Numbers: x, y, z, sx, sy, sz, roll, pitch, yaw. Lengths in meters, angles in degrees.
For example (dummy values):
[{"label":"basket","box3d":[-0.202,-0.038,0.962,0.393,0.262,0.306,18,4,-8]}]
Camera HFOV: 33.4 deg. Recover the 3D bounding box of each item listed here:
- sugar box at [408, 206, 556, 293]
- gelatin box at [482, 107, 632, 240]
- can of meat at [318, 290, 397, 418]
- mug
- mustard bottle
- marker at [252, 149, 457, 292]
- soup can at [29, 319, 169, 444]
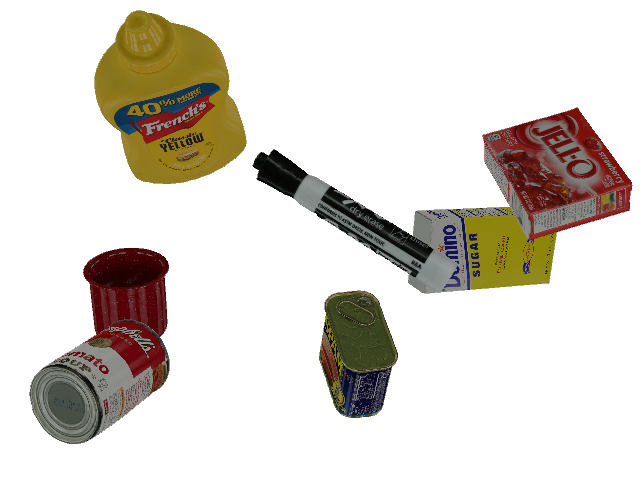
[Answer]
[{"label":"sugar box","box3d":[0.194,0.009,1.263,0.176,0.093,0.048,-5,20,-25]},{"label":"gelatin box","box3d":[0.160,-0.048,0.733,0.073,0.030,0.089,-16,45,-3]},{"label":"can of meat","box3d":[0.035,0.116,1.078,0.057,0.084,0.102,-6,46,-14]},{"label":"mug","box3d":[-0.222,0.061,1.194,0.117,0.081,0.093,24,36,37]},{"label":"mustard bottle","box3d":[-0.113,-0.108,0.782,0.096,0.058,0.191,-15,-22,-2]},{"label":"marker","box3d":[0.017,-0.012,0.567,0.121,0.020,0.020,32,3,5]},{"label":"soup can","box3d":[-0.177,0.113,0.861,0.069,0.068,0.102,0,16,25]}]
